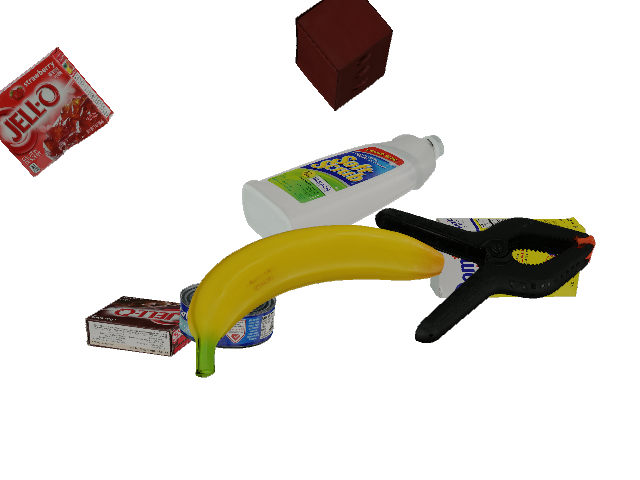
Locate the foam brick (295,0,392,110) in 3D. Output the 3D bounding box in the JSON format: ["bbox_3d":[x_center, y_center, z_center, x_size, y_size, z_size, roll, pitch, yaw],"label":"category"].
[{"bbox_3d":[0.016,-0.144,0.797,0.053,0.051,0.078,-36,-11,-9],"label":"foam brick"}]

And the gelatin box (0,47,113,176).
[{"bbox_3d":[-0.234,-0.108,0.906,0.089,0.073,0.030,-33,21,16],"label":"gelatin box"}]

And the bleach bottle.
[{"bbox_3d":[0.038,-0.071,1.253,0.250,0.068,0.103,-27,44,-28],"label":"bleach bottle"}]

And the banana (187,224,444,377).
[{"bbox_3d":[-0.011,0.025,0.687,0.197,0.069,0.037,-22,-13,-29],"label":"banana"}]

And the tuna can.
[{"bbox_3d":[-0.083,0.066,0.952,0.086,0.034,0.086,5,16,-2],"label":"tuna can"}]

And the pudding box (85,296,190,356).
[{"bbox_3d":[-0.205,0.100,1.255,0.114,0.039,0.090,3,14,18],"label":"pudding box"}]

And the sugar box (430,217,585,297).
[{"bbox_3d":[0.226,0.021,1.293,0.176,0.093,0.048,-2,22,-10],"label":"sugar box"}]

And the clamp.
[{"bbox_3d":[0.165,0.028,1.028,0.210,0.164,0.036,-2,-42,-5],"label":"clamp"}]
